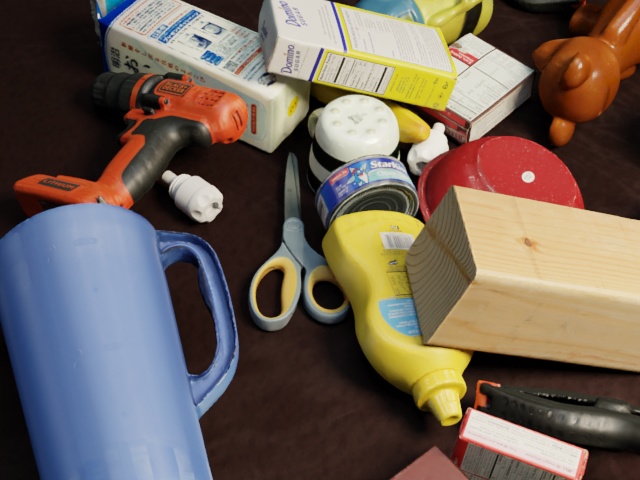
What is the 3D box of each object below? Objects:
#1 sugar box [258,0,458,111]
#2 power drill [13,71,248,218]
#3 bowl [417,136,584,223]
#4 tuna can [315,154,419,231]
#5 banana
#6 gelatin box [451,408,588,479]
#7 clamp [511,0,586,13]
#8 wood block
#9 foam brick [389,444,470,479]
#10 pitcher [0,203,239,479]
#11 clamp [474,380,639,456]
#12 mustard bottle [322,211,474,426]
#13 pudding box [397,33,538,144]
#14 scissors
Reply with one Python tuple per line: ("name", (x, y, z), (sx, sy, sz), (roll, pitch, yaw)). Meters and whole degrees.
("sugar box", (0.033, -0.176, 0.984), (0.176, 0.048, 0.093), (8, 39, -16))
("power drill", (-0.182, -0.083, 0.954), (0.185, 0.057, 0.187), (14, 52, 35))
("bowl", (0.169, -0.039, 0.929), (0.162, 0.055, 0.162), (11, 48, -12))
("tuna can", (0.041, -0.032, 0.918), (0.086, 0.086, 0.034), (-13, 53, -14))
("banana", (0.025, -0.141, 1.027), (0.198, 0.069, 0.037), (35, 92, 16))
("gelatin box", (0.138, 0.163, 0.761), (0.089, 0.073, 0.030), (18, 50, 11))
("clamp", (0.225, -0.312, 1.182), (0.171, 0.039, 0.120), (26, 89, 14))
("wood block", (0.183, 0.033, 0.827), (0.205, 0.090, 0.091), (10, 46, -20))
("foam brick", (0.086, 0.194, 0.746), (0.051, 0.053, 0.078), (-30, 57, -26))
("pitcher", (-0.144, 0.099, 0.768), (0.144, 0.149, 0.243), (20, 38, -45))
("clamp", (0.221, 0.136, 0.788), (0.210, 0.036, 0.164), (9, 2, 25))
("mustard bottle", (0.072, 0.063, 0.852), (0.096, 0.058, 0.192), (5, 45, -29))
("pudding box", (0.146, -0.150, 1.058), (0.090, 0.039, 0.113), (37, 59, 25))
("scissors", (-0.006, 0.001, 0.933), (0.096, 0.016, 0.201), (13, 50, 6))
